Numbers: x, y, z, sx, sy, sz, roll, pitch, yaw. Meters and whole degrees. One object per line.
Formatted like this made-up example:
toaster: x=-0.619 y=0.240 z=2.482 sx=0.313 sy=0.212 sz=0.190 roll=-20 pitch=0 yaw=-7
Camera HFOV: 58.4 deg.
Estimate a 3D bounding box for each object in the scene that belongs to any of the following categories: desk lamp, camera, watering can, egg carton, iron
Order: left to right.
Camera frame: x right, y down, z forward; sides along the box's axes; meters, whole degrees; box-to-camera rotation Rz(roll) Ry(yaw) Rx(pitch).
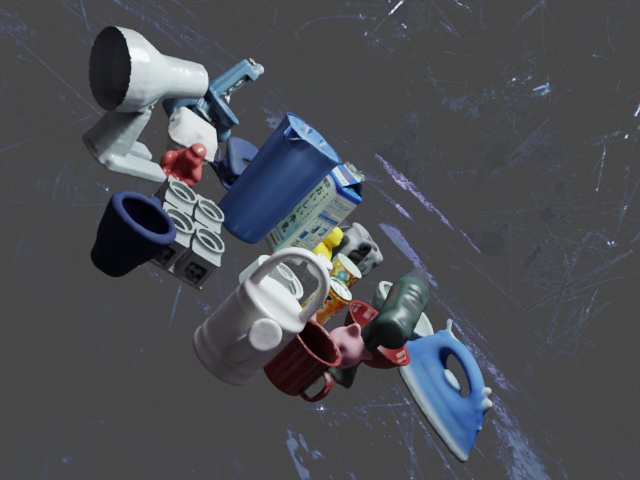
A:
desk lamp: x=-0.289 y=-0.216 z=0.916 sx=0.117 sy=0.213 sz=0.204 roll=52 pitch=19 yaw=24
egg carton: x=-0.271 y=-0.216 z=1.202 sx=0.107 sy=0.069 sz=0.150 roll=34 pitch=20 yaw=-30
watering can: x=-0.065 y=0.095 z=0.732 sx=0.101 sy=0.194 sz=0.172 roll=34 pitch=20 yaw=-30
camera: x=0.078 y=0.003 z=1.432 sx=0.144 sy=0.100 sz=0.136 roll=26 pitch=24 yaw=-45
iron: x=0.262 y=0.284 z=1.123 sx=0.119 sy=0.141 sz=0.257 roll=27 pitch=24 yaw=-43

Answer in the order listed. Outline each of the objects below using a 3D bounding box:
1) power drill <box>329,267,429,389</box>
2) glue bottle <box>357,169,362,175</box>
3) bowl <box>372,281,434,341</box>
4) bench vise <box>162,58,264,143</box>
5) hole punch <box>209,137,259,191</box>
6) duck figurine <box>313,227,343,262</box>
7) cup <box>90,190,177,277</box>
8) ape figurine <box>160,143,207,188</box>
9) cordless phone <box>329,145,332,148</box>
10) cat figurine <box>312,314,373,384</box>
power drill: x=0.099 y=0.144 z=0.964 sx=0.075 sy=0.208 sz=0.230 roll=44 pitch=17 yaw=-1
glue bottle: x=0.052 y=-0.125 z=1.548 sx=0.037 sy=0.173 sz=0.078 roll=26 pitch=24 yaw=-45
bowl: x=0.171 y=0.176 z=1.281 sx=0.168 sy=0.074 sz=0.167 roll=39 pitch=18 yaw=-15
bench vise: x=-0.234 y=-0.331 z=1.302 sx=0.121 sy=0.219 sz=0.208 roll=49 pitch=18 yaw=17
hole punch: x=-0.171 y=-0.159 z=1.262 sx=0.109 sy=0.091 sz=0.101 roll=19 pitch=30 yaw=-54
duck figurine: x=0.012 y=0.005 z=1.302 sx=0.077 sy=0.086 sz=0.105 roll=50 pitch=18 yaw=19
cup: x=-0.244 y=-0.006 z=0.732 sx=0.092 sy=0.095 sz=0.117 roll=38 pitch=18 yaw=-19
ape figurine: x=-0.244 y=-0.142 z=1.053 sx=0.078 sy=0.092 sz=0.076 roll=45 pitch=17 yaw=3
cordless phone: x=-0.038 y=-0.149 z=1.380 sx=0.094 sy=0.185 sz=0.147 roll=36 pitch=19 yaw=-25
cat figurine: x=0.015 y=0.159 z=0.895 sx=0.127 sy=0.117 sz=0.067 roll=47 pitch=17 yaw=11
